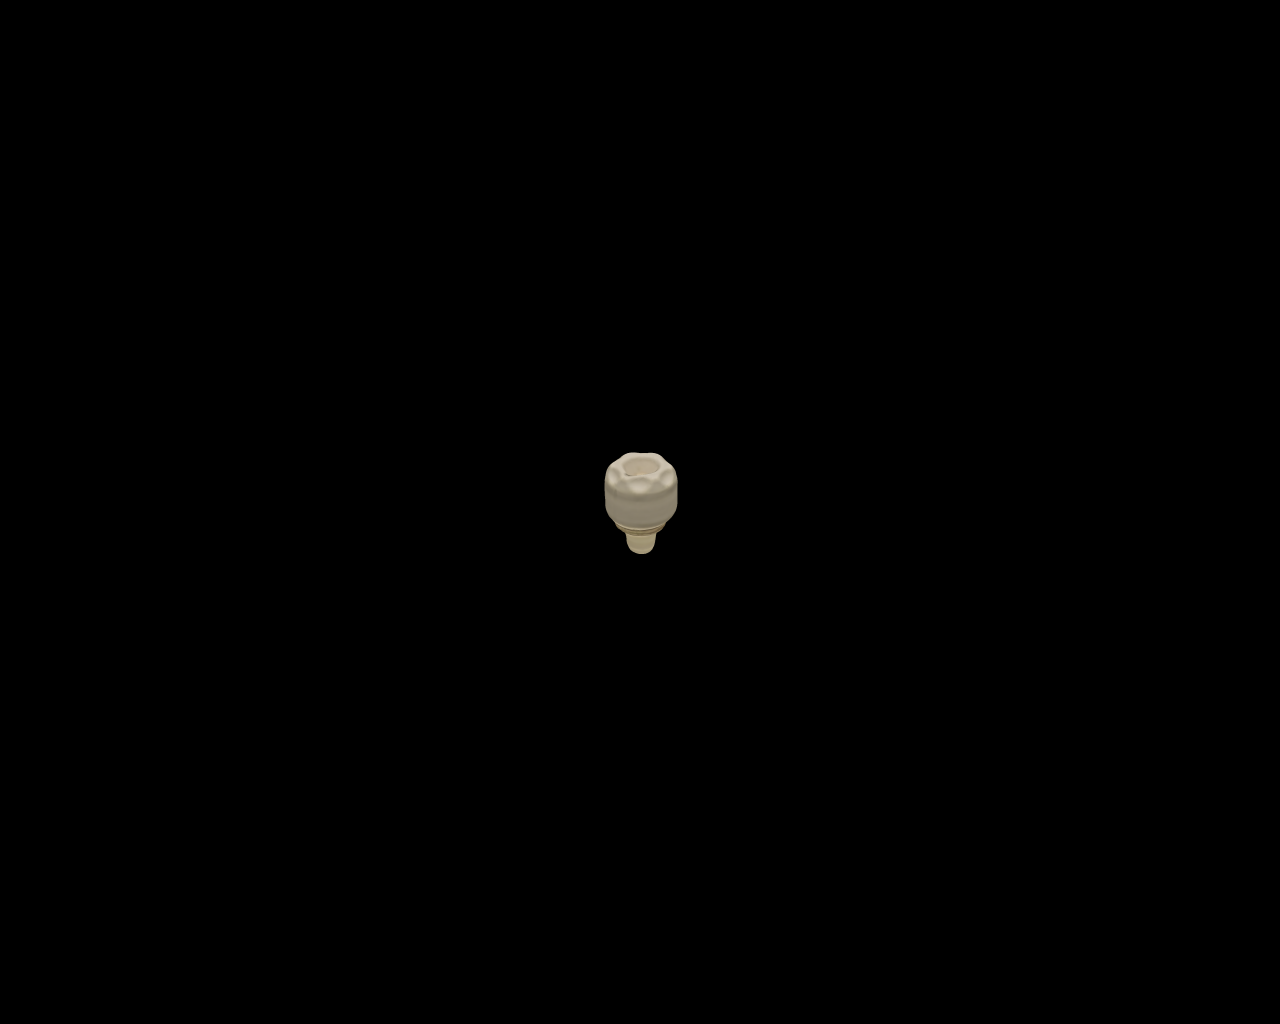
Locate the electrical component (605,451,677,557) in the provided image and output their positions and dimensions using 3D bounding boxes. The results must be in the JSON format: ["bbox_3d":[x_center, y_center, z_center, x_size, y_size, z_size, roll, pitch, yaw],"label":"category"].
[{"bbox_3d":[0.001,-0.003,0.650,0.043,0.062,0.043,0,31,0],"label":"electrical component"}]
